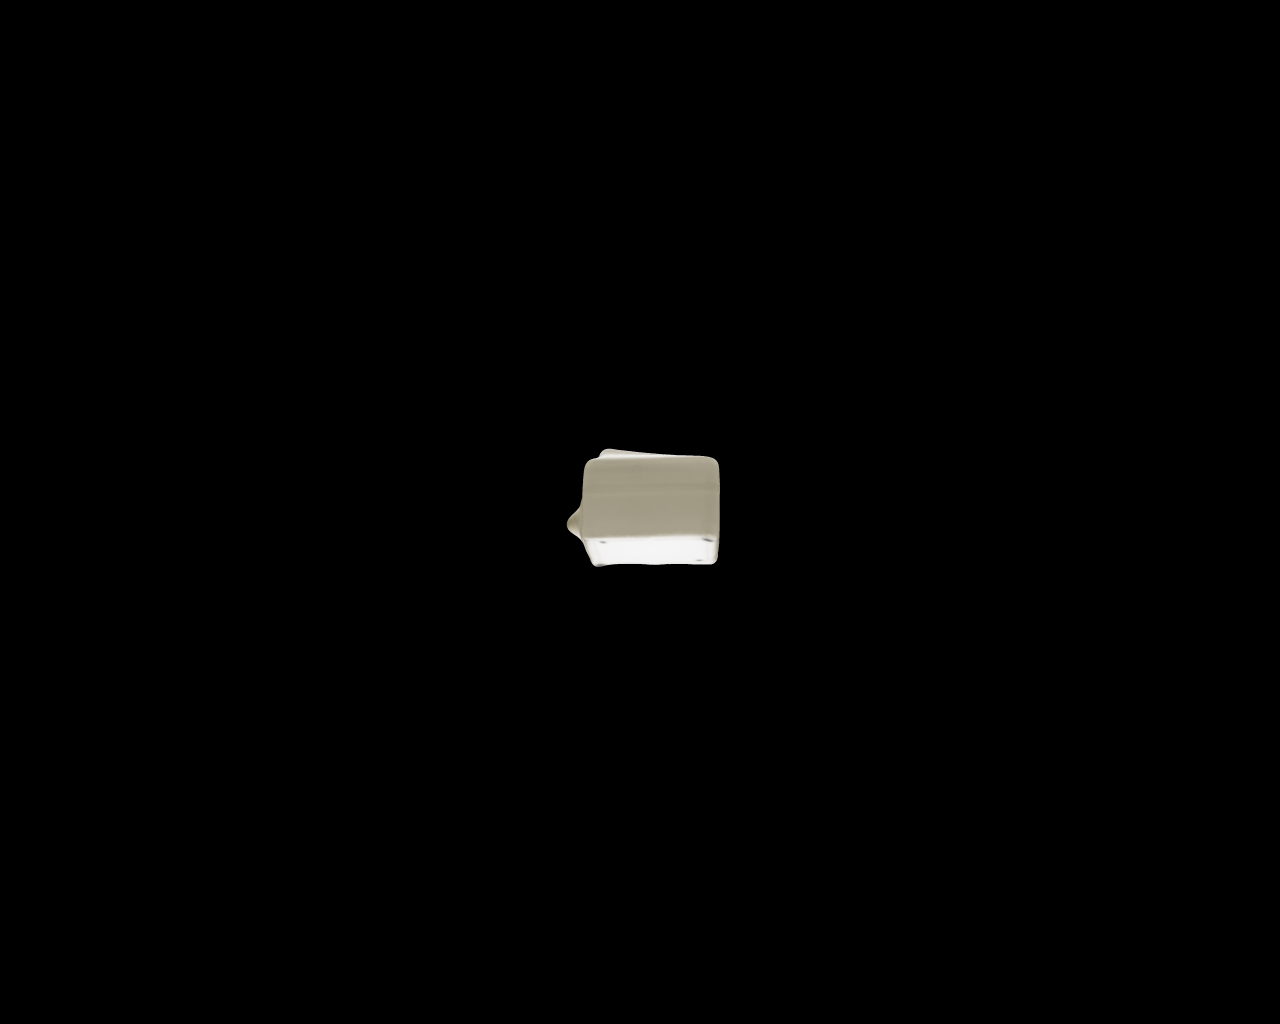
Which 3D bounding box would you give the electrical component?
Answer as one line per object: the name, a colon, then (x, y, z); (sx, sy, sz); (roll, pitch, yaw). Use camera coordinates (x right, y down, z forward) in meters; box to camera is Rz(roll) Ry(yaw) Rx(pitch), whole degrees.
electrical component: (0.001, -0.003, 0.650); (0.096, 0.061, 0.061); (-1, -19, 2)
